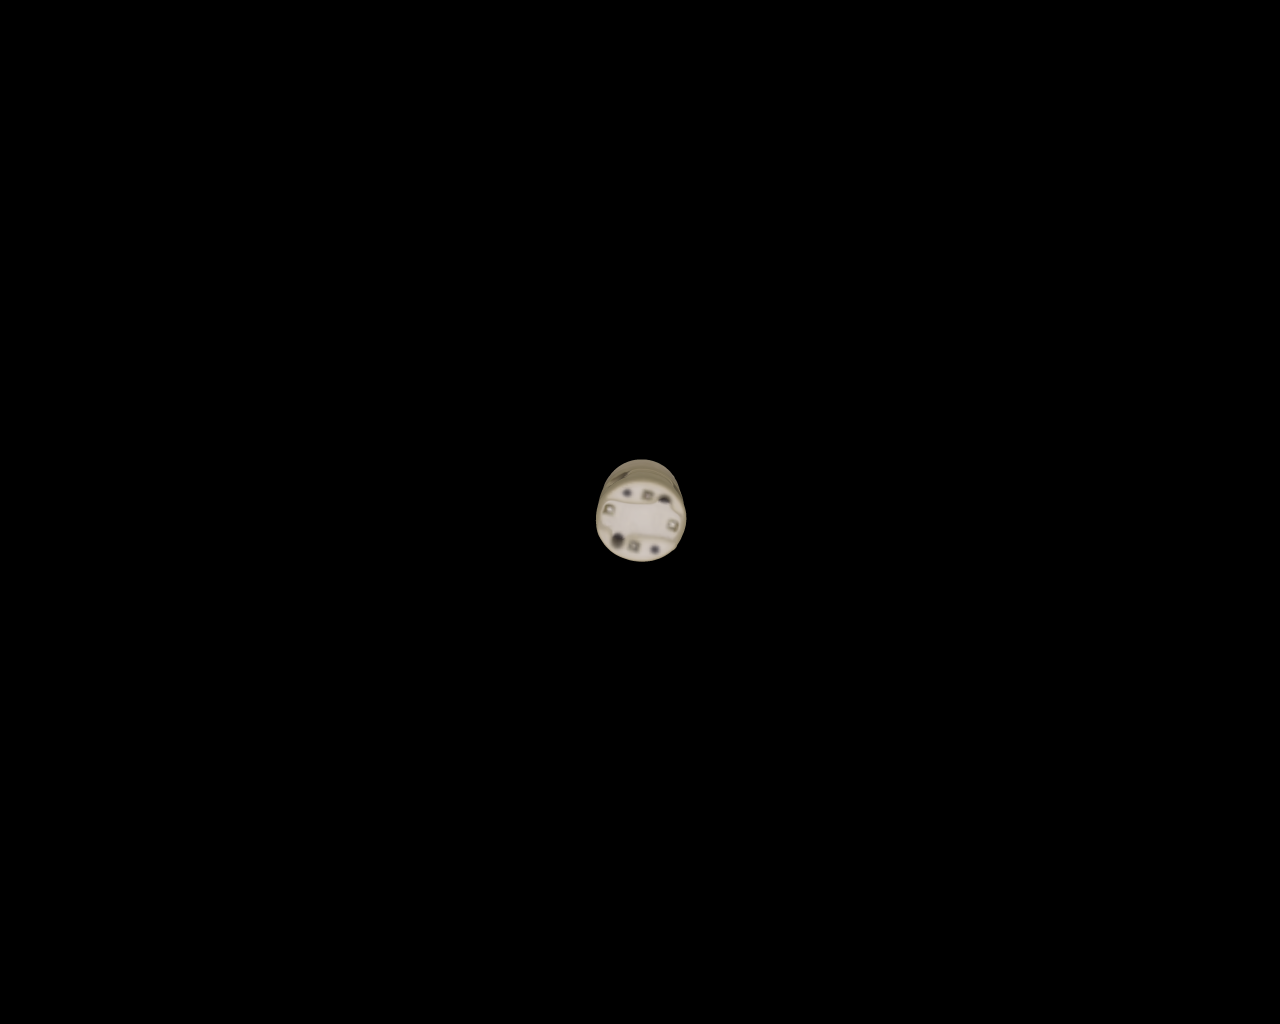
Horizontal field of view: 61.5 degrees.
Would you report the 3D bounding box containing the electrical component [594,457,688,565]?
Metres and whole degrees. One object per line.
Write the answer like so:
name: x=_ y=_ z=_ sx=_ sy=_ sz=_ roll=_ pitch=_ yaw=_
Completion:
electrical component: x=0.001 y=-0.003 z=0.650 sx=0.055 sy=0.055 sz=0.047 roll=0 pitch=21 yaw=0
